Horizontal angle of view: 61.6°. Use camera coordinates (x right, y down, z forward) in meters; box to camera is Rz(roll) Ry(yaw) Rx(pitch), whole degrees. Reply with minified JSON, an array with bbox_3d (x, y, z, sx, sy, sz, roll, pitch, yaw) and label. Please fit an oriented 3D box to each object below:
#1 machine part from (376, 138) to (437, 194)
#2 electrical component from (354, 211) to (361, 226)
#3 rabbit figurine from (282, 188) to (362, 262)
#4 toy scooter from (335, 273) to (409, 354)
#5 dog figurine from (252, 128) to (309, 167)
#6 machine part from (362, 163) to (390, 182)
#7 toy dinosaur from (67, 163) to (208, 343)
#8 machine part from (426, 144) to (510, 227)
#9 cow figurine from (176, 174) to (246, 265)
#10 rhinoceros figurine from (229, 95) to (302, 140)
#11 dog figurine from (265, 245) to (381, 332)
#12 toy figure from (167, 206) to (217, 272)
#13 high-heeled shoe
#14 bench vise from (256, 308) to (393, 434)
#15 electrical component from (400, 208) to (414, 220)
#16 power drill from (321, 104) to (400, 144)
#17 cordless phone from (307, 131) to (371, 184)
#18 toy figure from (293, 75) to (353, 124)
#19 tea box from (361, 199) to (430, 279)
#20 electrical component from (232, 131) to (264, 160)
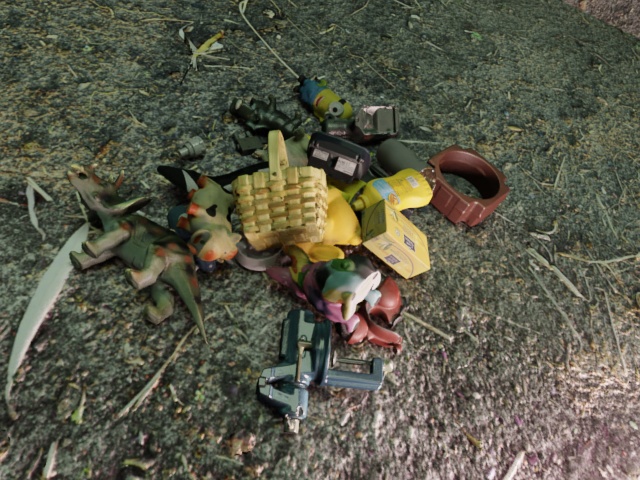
[{"bbox_3d":[0.217,-0.189,1.364,0.079,0.079,0.243,-9,38,-25],"label":"machine part"},{"bbox_3d":[0.107,-0.054,1.257,0.045,0.078,0.102,22,38,30],"label":"electrical component"},{"bbox_3d":[-0.002,-0.004,1.165,0.173,0.121,0.162,-24,72,-17],"label":"rabbit figurine"},{"bbox_3d":[0.125,0.156,1.086,0.135,0.075,0.184,34,53,10],"label":"toy scooter"},{"bbox_3d":[-0.049,-0.153,1.274,0.172,0.121,0.190,-23,81,-36],"label":"dog figurine"},{"bbox_3d":[0.123,-0.149,1.357,0.139,0.039,0.084,-30,72,-37],"label":"machine part"},{"bbox_3d":[-0.321,0.022,1.016,0.405,0.131,0.192,38,50,4],"label":"toy dinosaur"},{"bbox_3d":[0.374,-0.144,1.409,0.201,0.087,0.201,-32,68,-35],"label":"machine part"},{"bbox_3d":[-0.209,-0.031,1.053,0.127,0.085,0.195,25,35,-20],"label":"cow figurine"},{"bbox_3d":[-0.138,-0.307,1.375,0.190,0.073,0.112,26,59,0],"label":"rhinoceros figurine"},{"bbox_3d":[-0.002,0.069,1.020,0.219,0.191,0.108,28,64,24],"label":"dog figurine"},{"bbox_3d":[-0.258,-0.001,1.091,0.064,0.057,0.154,-36,69,-5],"label":"toy figure"},{"bbox_3d":[-0.213,-0.151,1.167,0.249,0.145,0.086,24,7,-16],"label":"high-heeled shoe"},{"bbox_3d":[0.012,0.234,0.954,0.241,0.128,0.224,8,51,-6],"label":"bench vise"},{"bbox_3d":[0.192,-0.064,1.286,0.048,0.074,0.119,20,45,-2],"label":"electrical component"},{"bbox_3d":[0.131,-0.294,1.382,0.232,0.207,0.086,-3,98,-15],"label":"power drill"},{"bbox_3d":[0.051,-0.195,1.256,0.147,0.088,0.184,21,14,8],"label":"cordless phone"},{"bbox_3d":[0.012,-0.383,1.479,0.089,0.082,0.180,-33,66,-34],"label":"toy figure"},{"bbox_3d":[0.167,0.000,1.178,0.169,0.068,0.098,36,40,-37],"label":"tea box"},{"bbox_3d":[-0.176,-0.232,1.327,0.063,0.021,0.094,-15,60,-28],"label":"electrical component"}]
